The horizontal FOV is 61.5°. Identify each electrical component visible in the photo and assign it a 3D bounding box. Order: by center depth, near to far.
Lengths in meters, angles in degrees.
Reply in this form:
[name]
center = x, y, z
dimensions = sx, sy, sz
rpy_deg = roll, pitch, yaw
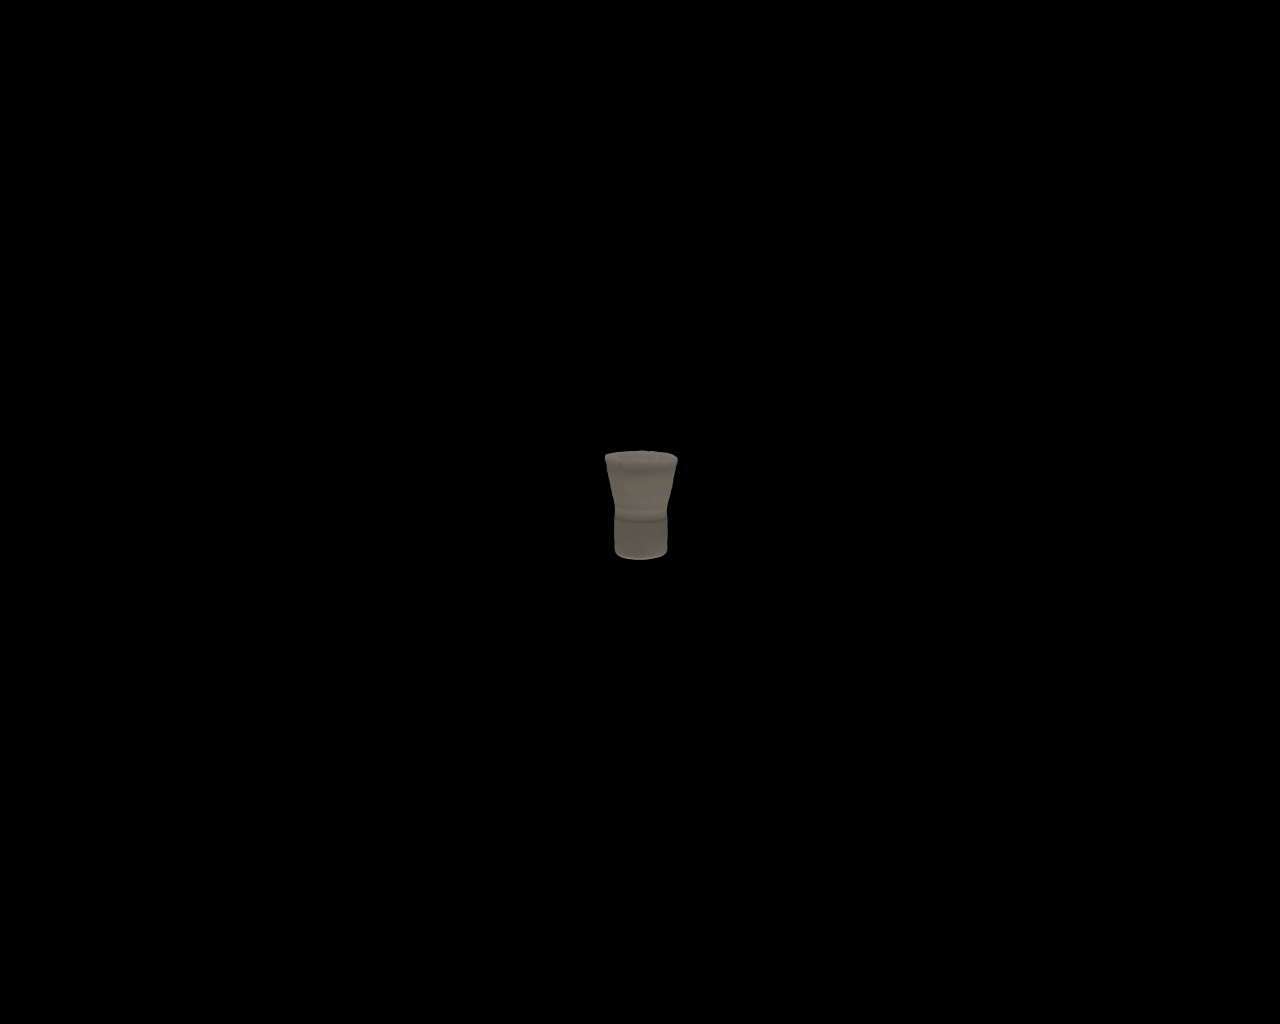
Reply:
[electrical component]
center = 0.001, -0.003, 0.650
dimensions = 0.044, 0.065, 0.044
rpy_deg = 0, 11, 0
